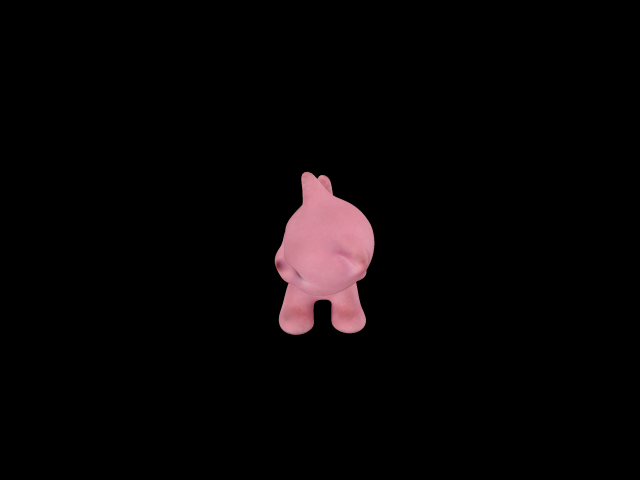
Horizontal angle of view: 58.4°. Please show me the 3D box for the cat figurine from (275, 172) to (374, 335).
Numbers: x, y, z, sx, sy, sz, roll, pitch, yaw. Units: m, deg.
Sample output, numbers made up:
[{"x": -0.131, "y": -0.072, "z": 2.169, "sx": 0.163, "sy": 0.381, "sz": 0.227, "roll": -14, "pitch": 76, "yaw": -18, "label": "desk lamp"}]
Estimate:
[{"x": 0.004, "y": 0.001, "z": 0.400, "sx": 0.067, "sy": 0.118, "sz": 0.127, "roll": 0, "pitch": 32, "yaw": 0, "label": "cat figurine"}]
